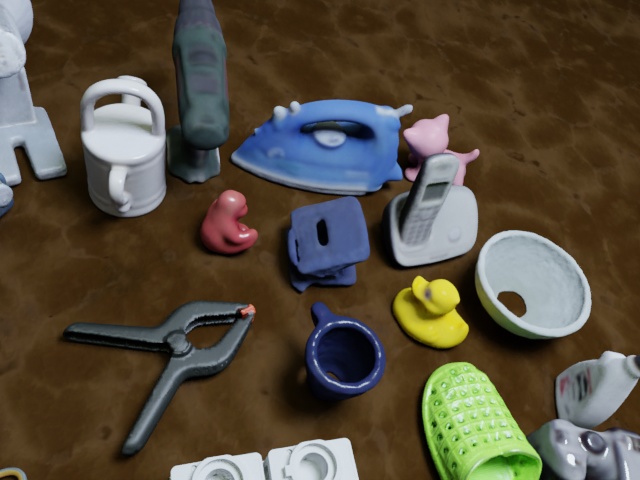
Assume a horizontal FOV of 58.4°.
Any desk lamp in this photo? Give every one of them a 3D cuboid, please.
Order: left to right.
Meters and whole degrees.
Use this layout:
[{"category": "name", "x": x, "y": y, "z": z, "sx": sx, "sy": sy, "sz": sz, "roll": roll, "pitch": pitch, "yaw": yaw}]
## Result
[{"category": "desk lamp", "x": -0.399, "y": -0.211, "z": 0.715, "sx": 0.118, "sy": 0.213, "sz": 0.203, "roll": -19, "pitch": 63, "yaw": -26}]

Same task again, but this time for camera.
[{"category": "camera", "x": 0.318, "y": 0.287, "z": 0.649, "sx": 0.143, "sy": 0.101, "sz": 0.137, "roll": 15, "pitch": 53, "yaw": -5}]

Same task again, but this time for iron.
[{"category": "iron", "x": 0.006, "y": -0.154, "z": 0.838, "sx": 0.259, "sy": 0.141, "sz": 0.118, "roll": 1, "pitch": 56, "yaw": -16}]

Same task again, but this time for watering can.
[{"category": "watering can", "x": -0.246, "y": -0.129, "z": 0.715, "sx": 0.101, "sy": 0.194, "sz": 0.172, "roll": -16, "pitch": 62, "yaw": -25}]

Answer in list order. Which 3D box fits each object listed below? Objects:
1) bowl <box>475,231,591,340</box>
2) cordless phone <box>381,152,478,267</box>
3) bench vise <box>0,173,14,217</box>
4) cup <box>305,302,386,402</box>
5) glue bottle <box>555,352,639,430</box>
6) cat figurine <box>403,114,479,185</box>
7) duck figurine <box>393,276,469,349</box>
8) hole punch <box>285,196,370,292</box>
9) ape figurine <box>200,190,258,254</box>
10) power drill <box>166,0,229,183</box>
[{"category": "bowl", "x": 0.285, "y": 0.073, "z": 0.804, "sx": 0.167, "sy": 0.074, "sz": 0.167, "roll": 8, "pitch": 54, "yaw": -11}, {"category": "cordless phone", "x": 0.170, "y": -0.050, "z": 0.787, "sx": 0.148, "sy": 0.185, "sz": 0.094, "roll": -13, "pitch": 61, "yaw": -23}, {"category": "bench vise", "x": -0.433, "y": -0.122, "z": 0.639, "sx": 0.207, "sy": 0.219, "sz": 0.121, "roll": 16, "pitch": 53, "yaw": -5}, {"category": "cup", "x": 0.013, "y": 0.138, "z": 0.667, "sx": 0.092, "sy": 0.095, "sz": 0.117, "roll": -19, "pitch": 63, "yaw": -26}, {"category": "glue bottle", "x": 0.347, "y": 0.171, "z": 0.693, "sx": 0.037, "sy": 0.173, "sz": 0.078, "roll": 12, "pitch": 54, "yaw": -7}, {"category": "cat figurine", "x": 0.185, "y": -0.141, "z": 0.897, "sx": 0.128, "sy": 0.117, "sz": 0.067, "roll": 20, "pitch": 53, "yaw": -2}, {"category": "duck figurine", "x": 0.154, "y": 0.088, "z": 0.748, "sx": 0.104, "sy": 0.086, "sz": 0.078, "roll": 36, "pitch": 54, "yaw": 10}, {"category": "hole punch", "x": 0.007, "y": 0.003, "z": 0.762, "sx": 0.101, "sy": 0.091, "sz": 0.108, "roll": 0, "pitch": 56, "yaw": -16}, {"category": "ape figurine", "x": -0.118, "y": -0.029, "z": 0.746, "sx": 0.076, "sy": 0.092, "sz": 0.077, "roll": -14, "pitch": 61, "yaw": -24}, {"category": "power drill", "x": -0.166, "y": -0.190, "z": 0.771, "sx": 0.076, "sy": 0.208, "sz": 0.229, "roll": -3, "pitch": 57, "yaw": -18}]
